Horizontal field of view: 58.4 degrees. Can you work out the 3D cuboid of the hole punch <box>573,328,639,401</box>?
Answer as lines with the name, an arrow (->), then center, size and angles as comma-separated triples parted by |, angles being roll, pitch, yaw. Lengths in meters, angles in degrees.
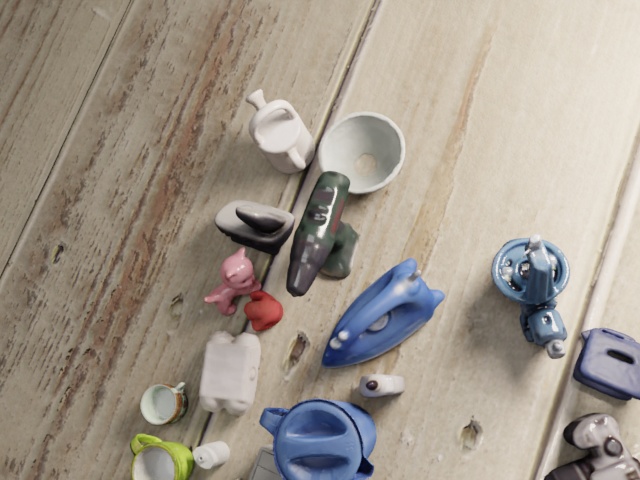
hole punch -> 0.473, 0.197, 0.922 | 0.108, 0.091, 0.101 | 21, 82, 17

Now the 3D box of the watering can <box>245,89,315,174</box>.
watering can -> -0.085, -0.211, 1.097 | 0.172, 0.194, 0.101 | 34, 86, 18

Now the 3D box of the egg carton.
egg carton -> -0.166, 0.247, 1.068 | 0.107, 0.069, 0.150 | 2, 77, 13

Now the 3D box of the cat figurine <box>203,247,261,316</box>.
cat figurine -> -0.168, 0.078, 1.085 | 0.128, 0.118, 0.067 | -43, 71, 0

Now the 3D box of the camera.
camera -> 0.418, 0.359, 0.890 | 0.136, 0.101, 0.143 | -24, 72, 6

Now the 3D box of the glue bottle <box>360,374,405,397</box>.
glue bottle -> 0.097, 0.242, 0.954 | 0.078, 0.173, 0.037 | -7, 75, 11

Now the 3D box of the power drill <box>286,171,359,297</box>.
power drill -> 0.009, 0.004, 1.015 | 0.075, 0.209, 0.230 | 11, 79, 16

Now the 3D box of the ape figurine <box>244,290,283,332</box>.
ape figurine -> -0.113, 0.132, 1.072 | 0.076, 0.092, 0.078 | 12, 79, 16

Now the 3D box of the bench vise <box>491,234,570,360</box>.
bench vise -> 0.358, 0.075, 0.911 | 0.121, 0.220, 0.207 | -33, 71, 4

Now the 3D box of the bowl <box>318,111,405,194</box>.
bowl -> 0.085, -0.159, 1.109 | 0.167, 0.075, 0.167 | -3, 76, 12

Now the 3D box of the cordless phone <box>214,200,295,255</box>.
cordless phone -> -0.137, -0.044, 1.072 | 0.147, 0.185, 0.094 | 13, 80, 16

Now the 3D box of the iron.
iron -> 0.090, 0.139, 0.998 | 0.258, 0.142, 0.118 | -40, 71, 1
